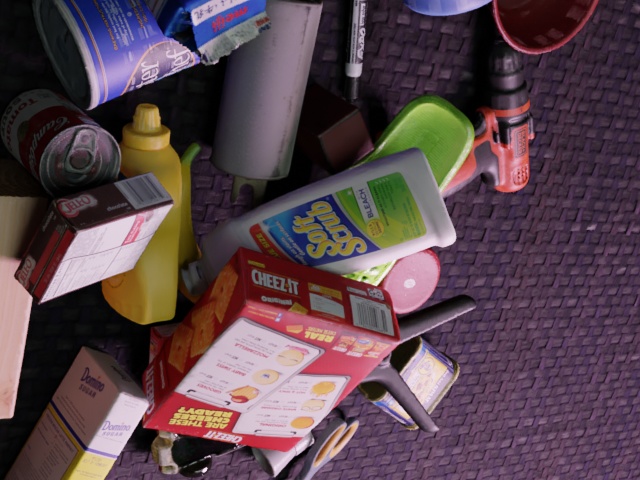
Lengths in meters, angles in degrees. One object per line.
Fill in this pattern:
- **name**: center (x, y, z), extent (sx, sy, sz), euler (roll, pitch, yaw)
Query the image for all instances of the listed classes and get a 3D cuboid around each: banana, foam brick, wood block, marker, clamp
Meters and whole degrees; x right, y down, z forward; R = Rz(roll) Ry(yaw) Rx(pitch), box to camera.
- **banana**: center (-0.123, 0.006, 1.034), extent (0.069, 0.037, 0.198), euler (-24, 126, -21)
- **foam brick**: center (0.005, -0.108, 1.039), extent (0.053, 0.078, 0.051), euler (-36, 131, -13)
- **wood block**: center (-0.298, 0.041, 0.892), extent (0.090, 0.090, 0.206), euler (-1, 115, -36)
- **marker**: center (0.035, -0.194, 1.052), extent (0.020, 0.020, 0.121), euler (-13, 121, -30)
- **clamp**: center (0.068, 0.132, 1.196), extent (0.209, 0.036, 0.164), euler (7, 96, -19)

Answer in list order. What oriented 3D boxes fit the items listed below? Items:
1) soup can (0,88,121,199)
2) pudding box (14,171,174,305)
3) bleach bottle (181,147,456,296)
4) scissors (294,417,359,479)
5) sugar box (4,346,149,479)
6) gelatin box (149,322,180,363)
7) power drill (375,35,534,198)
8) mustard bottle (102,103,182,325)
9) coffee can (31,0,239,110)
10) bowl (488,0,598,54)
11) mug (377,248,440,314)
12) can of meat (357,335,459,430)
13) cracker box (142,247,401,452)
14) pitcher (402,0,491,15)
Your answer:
- **soup can**: center (-0.215, -0.079, 0.877), extent (0.068, 0.102, 0.068), euler (-17, 123, -28)
- **pudding box**: center (-0.181, -0.003, 0.861), extent (0.113, 0.039, 0.090), euler (-21, 155, -51)
- **bleach bottle**: center (-0.007, 0.001, 1.006), extent (0.251, 0.068, 0.102), euler (-22, 93, 0)
- **scissors**: center (-0.012, 0.281, 1.275), extent (0.096, 0.016, 0.202), euler (-19, 144, -54)
- **sugar box**: center (-0.238, 0.200, 1.019), extent (0.048, 0.093, 0.176), euler (31, 94, -43)
- **gelatin box**: center (-0.130, 0.119, 1.096), extent (0.089, 0.030, 0.073), euler (-9, 117, -32)
- **power drill**: center (0.151, -0.112, 1.156), extent (0.187, 0.057, 0.184), euler (-24, 123, -23)
- **mustard bottle**: center (-0.158, -0.028, 0.950), extent (0.058, 0.096, 0.192), euler (-8, 118, -31)
- **coffee can**: center (-0.148, -0.179, 0.871), extent (0.140, 0.103, 0.103), euler (-27, 127, -22)
- **bowl**: center (0.226, -0.281, 1.119), extent (0.161, 0.055, 0.162), euler (-17, 123, -28)
- **mug**: center (0.075, 0.018, 1.154), extent (0.093, 0.082, 0.117), euler (-21, 125, -25)
- **can of meat**: center (0.104, 0.163, 1.272), extent (0.102, 0.058, 0.083), euler (-53, 130, -2)
- **cracker box**: center (-0.052, 0.110, 1.009), extent (0.164, 0.072, 0.214), euler (16, 134, -27)
- **pitcher**: center (0.108, -0.338, 0.966), extent (0.149, 0.145, 0.243), euler (-25, 131, -8)
